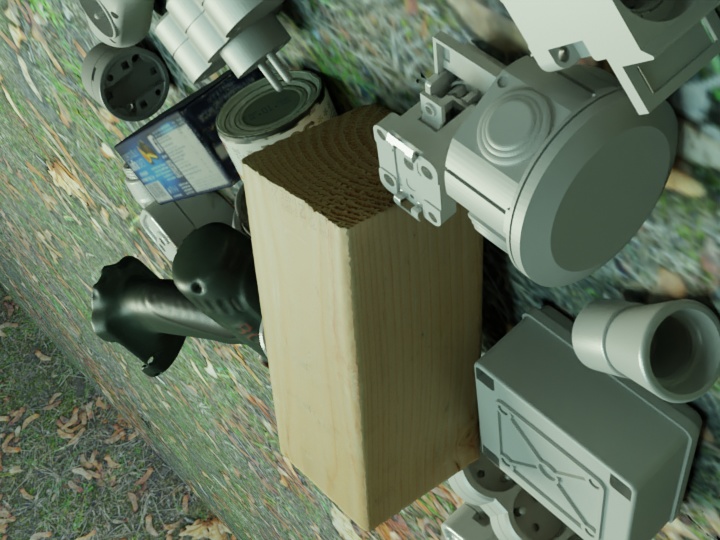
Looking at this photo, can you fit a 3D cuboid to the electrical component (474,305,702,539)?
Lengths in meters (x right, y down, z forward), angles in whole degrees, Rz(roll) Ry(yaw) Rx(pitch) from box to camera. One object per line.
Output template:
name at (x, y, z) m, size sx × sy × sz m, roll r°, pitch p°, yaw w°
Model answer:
electrical component at (0.119, 0.090, 0.578) m, size 0.109 × 0.056 × 0.108 m, roll 38°, pitch 158°, yaw 31°

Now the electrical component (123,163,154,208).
electrical component at (-0.190, -0.089, 0.955) m, size 0.043 × 0.043 × 0.062 m, roll 22°, pitch 146°, yaw 53°

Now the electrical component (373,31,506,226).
electrical component at (0.041, -0.057, 0.469) m, size 0.042 × 0.064 × 0.081 m, roll 40°, pitch 159°, yaw 29°

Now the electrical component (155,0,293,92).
electrical component at (-0.063, -0.129, 0.582) m, size 0.073 × 0.052 × 0.138 m, roll 53°, pitch 161°, yaw -7°

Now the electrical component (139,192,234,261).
electrical component at (-0.135, -0.028, 0.918) m, size 0.095 × 0.059 × 0.054 m, roll 51°, pitch 161°, yaw -2°

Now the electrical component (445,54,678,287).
electrical component at (0.076, -0.038, 0.404) m, size 0.051 × 0.080 × 0.080 m, roll 42°, pitch 160°, yaw 37°

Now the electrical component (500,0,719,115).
electrical component at (0.079, -0.094, 0.350) m, size 0.081 × 0.042 × 0.064 m, roll 56°, pitch 164°, yaw -15°

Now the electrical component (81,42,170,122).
electrical component at (-0.179, -0.144, 0.812) m, size 0.047 × 0.055 × 0.055 m, roll 33°, pitch 155°, yaw 49°

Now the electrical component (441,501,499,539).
electrical component at (0.108, 0.209, 0.819) m, size 0.054 × 0.059 × 0.095 m, roll 32°, pitch 154°, yaw 42°

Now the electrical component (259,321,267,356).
electrical component at (-0.001, 0.054, 0.733) m, size 0.138 × 0.052 × 0.073 m, roll 25°, pitch -171°, yaw -6°

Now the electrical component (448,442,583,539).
electrical component at (0.114, 0.168, 0.739) m, size 0.138 × 0.052 × 0.073 m, roll 47°, pitch 163°, yaw 7°

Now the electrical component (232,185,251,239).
electrical component at (-0.069, -0.038, 0.778) m, size 0.045 × 0.045 × 0.055 m, roll 48°, pitch 161°, yaw 8°

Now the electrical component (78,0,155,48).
electrical component at (-0.169, -0.195, 0.707) m, size 0.079 × 0.044 × 0.077 m, roll 50°, pitch 161°, yaw 0°

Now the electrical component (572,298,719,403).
electrical component at (0.126, 0.032, 0.483) m, size 0.044 × 0.044 × 0.065 m, roll 56°, pitch 165°, yaw -15°
